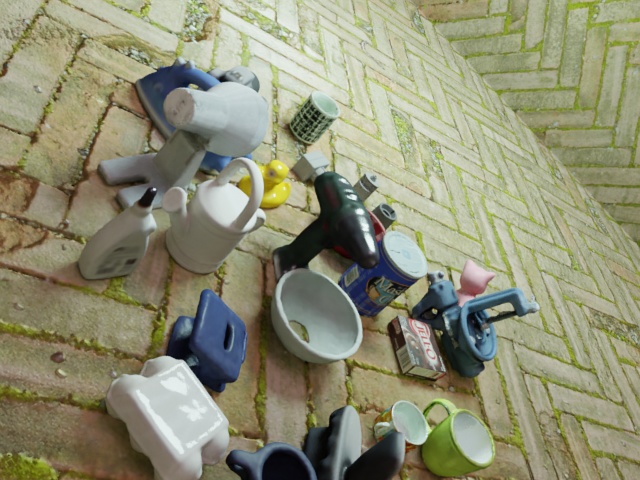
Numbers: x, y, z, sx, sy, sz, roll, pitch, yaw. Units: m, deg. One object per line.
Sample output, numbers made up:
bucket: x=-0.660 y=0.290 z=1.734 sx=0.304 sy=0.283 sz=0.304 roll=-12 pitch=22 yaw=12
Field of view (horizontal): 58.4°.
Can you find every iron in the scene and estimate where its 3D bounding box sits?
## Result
iron: x=-0.220 y=-0.246 z=1.043 sx=0.258 sy=0.141 sz=0.119 roll=45 pitch=35 yaw=1

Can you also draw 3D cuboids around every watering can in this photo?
watering can: x=-0.151 y=-0.041 z=0.856 sx=0.101 sy=0.193 sz=0.173 roll=51 pitch=35 yaw=10

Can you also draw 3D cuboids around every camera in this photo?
camera: x=-0.162 y=-0.308 z=1.201 sx=0.143 sy=0.100 sz=0.137 roll=41 pitch=35 yaw=-4

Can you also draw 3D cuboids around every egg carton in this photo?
egg carton: x=-0.178 y=0.213 z=0.678 sx=0.150 sy=0.069 sz=0.107 roll=50 pitch=35 yaw=8

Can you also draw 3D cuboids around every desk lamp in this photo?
desk lamp: x=-0.205 y=-0.155 z=0.902 sx=0.118 sy=0.213 sz=0.204 roll=52 pitch=35 yaw=10

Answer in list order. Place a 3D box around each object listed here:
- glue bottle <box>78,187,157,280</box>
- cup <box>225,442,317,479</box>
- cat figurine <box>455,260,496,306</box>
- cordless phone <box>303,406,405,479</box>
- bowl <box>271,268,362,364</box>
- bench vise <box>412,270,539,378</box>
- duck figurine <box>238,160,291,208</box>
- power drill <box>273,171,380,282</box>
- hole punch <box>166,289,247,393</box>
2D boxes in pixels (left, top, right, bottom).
glue bottle: x=-0.250 y=-0.011 z=0.745 sx=0.078 sy=0.173 sz=0.037 roll=-5 pitch=58 yaw=-48
cup: x=-0.074 y=0.294 z=0.678 sx=0.118 sy=0.094 sz=0.091 roll=34 pitch=36 yaw=-15
cat figurine: x=0.335 y=0.112 z=1.257 sx=0.067 sy=0.117 sz=0.127 roll=26 pitch=39 yaw=-24
cordless phone: x=0.058 y=0.277 z=0.750 sx=0.094 sy=0.184 sz=0.147 roll=32 pitch=37 yaw=-17
bowl: x=-0.018 y=0.133 z=0.917 sx=0.168 sy=0.074 sz=0.167 roll=27 pitch=38 yaw=-23
bench vise: x=0.291 y=0.139 z=1.096 sx=0.207 sy=0.219 sz=0.122 roll=45 pitch=35 yaw=1
duck figurine: x=-0.091 y=-0.113 z=1.085 sx=0.105 sy=0.086 sz=0.077 roll=10 pitch=47 yaw=-39
power drill: x=0.009 y=0.003 z=0.960 sx=0.076 sy=0.208 sz=0.229 roll=18 pitch=43 yaw=-32
hole punch: x=-0.142 y=0.135 z=0.776 sx=0.101 sy=0.091 sz=0.108 roll=28 pitch=38 yaw=-23
